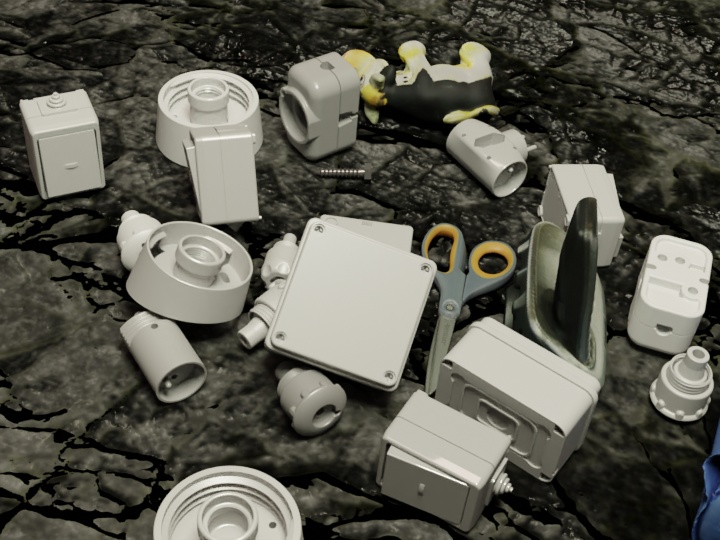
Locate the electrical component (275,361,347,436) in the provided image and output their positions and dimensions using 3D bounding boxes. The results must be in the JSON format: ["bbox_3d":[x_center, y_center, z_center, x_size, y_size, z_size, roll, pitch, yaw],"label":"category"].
[{"bbox_3d":[-0.044,0.095,0.840,0.048,0.048,0.062,-22,43,-26],"label":"electrical component"}]

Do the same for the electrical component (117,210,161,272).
[{"bbox_3d":[-0.194,-0.029,0.950,0.048,0.048,0.062,-15,42,-21],"label":"electrical component"}]

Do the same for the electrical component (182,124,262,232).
[{"bbox_3d":[-0.126,-0.080,0.979,0.061,0.096,0.061,-7,17,-12],"label":"electrical component"}]

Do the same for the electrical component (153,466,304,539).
[{"bbox_3d":[-0.090,0.184,0.731,0.108,0.060,0.108,3,45,-3],"label":"electrical component"}]

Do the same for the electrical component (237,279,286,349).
[{"bbox_3d":[-0.073,0.041,0.892,0.048,0.048,0.062,36,59,27],"label":"electrical component"}]

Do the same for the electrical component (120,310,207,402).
[{"bbox_3d":[-0.160,0.062,0.860,0.043,0.043,0.081,-21,50,-25],"label":"electrical component"}]

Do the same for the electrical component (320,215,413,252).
[{"bbox_3d":[0.000,0.000,0.937,0.100,0.048,0.099,8,44,2],"label":"electrical component"}]

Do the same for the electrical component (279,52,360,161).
[{"bbox_3d":[-0.041,-0.159,1.061,0.059,0.095,0.053,-24,52,-27],"label":"electrical component"}]

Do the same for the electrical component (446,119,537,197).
[{"bbox_3d":[0.140,-0.117,1.076,0.079,0.043,0.077,-22,50,-26],"label":"electrical component"}]

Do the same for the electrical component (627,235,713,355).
[{"bbox_3d":[0.268,0.024,0.934,0.054,0.059,0.095,16,45,10],"label":"electrical component"}]

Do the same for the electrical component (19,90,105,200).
[{"bbox_3d":[-0.274,-0.118,0.994,0.062,0.096,0.061,-14,48,-20],"label":"electrical component"}]

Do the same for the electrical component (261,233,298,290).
[{"bbox_3d":[-0.066,-0.009,0.949,0.035,0.035,0.061,8,42,2],"label":"electrical component"}]

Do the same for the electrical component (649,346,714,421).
[{"bbox_3d":[0.264,0.088,0.866,0.048,0.062,0.048,3,44,-3],"label":"electrical component"}]

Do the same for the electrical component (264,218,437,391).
[{"bbox_3d":[-0.009,0.029,0.854,0.109,0.056,0.108,20,80,-6],"label":"electrical component"}]

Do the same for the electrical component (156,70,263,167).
[{"bbox_3d":[-0.151,-0.157,1.071,0.108,0.060,0.108,3,44,-3],"label":"electrical component"}]

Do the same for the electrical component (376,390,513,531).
[{"bbox_3d":[0.064,0.145,0.787,0.096,0.061,0.061,25,47,19],"label":"electrical component"}]

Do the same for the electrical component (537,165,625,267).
[{"bbox_3d":[0.209,-0.046,0.997,0.061,0.061,0.096,-1,45,-7],"label":"electrical component"}]

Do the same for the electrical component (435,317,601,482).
[{"bbox_3d":[0.120,0.098,0.830,0.113,0.078,0.057,31,52,23],"label":"electrical component"}]

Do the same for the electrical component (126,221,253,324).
[{"bbox_3d":[-0.140,0.006,0.894,0.099,0.064,0.099,17,33,-12],"label":"electrical component"}]
